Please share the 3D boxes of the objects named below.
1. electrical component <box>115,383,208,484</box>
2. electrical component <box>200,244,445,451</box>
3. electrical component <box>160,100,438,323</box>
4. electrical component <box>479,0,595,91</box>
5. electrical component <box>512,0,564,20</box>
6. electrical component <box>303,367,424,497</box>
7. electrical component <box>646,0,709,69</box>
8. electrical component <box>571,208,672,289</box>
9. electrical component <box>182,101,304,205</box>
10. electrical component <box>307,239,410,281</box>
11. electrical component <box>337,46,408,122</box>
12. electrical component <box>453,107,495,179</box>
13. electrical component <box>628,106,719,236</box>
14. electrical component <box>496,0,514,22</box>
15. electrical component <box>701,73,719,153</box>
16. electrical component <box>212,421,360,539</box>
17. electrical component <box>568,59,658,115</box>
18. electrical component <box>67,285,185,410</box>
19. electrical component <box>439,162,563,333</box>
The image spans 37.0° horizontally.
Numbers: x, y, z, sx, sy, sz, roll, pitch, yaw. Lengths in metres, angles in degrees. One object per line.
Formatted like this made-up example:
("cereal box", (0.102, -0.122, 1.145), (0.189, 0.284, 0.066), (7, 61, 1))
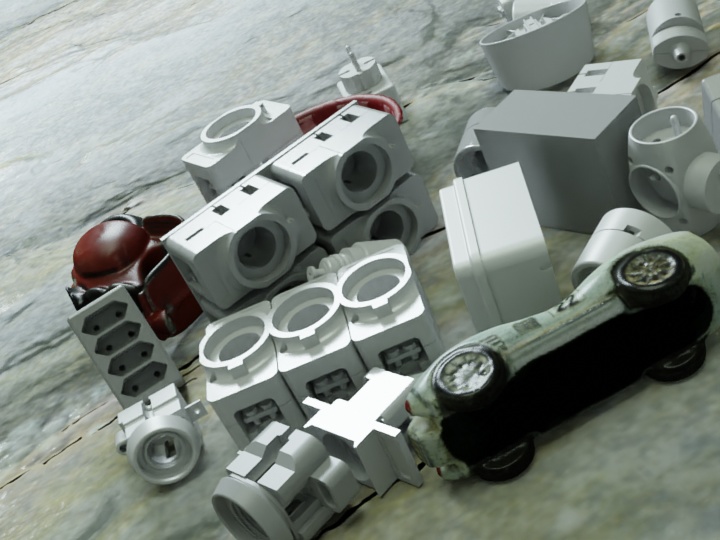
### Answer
("electrical component", (-0.133, 0.112, 0.722), (0.066, 0.048, 0.055), (-29, 24, -4))
("electrical component", (-0.026, 0.049, 0.719), (0.150, 0.061, 0.089), (-23, 31, 5))
("electrical component", (-0.037, -0.028, 0.801), (0.186, 0.105, 0.060), (-38, 33, -19))
("electrical component", (0.159, -0.204, 0.958), (0.099, 0.064, 0.099), (-19, 32, 12))
("electrical component", (0.181, -0.239, 1.017), (0.065, 0.044, 0.044), (-6, 37, 22))
("electrical component", (0.009, 0.094, 0.647), (0.081, 0.042, 0.064), (13, 45, 45))
("electrical component", (0.261, -0.192, 0.885), (0.043, 0.043, 0.081), (-14, 33, 19))
("electrical component", (0.164, -0.003, 0.666), (0.055, 0.055, 0.047), (9, 49, 44))
("electrical component", (-0.094, -0.097, 0.884), (0.089, 0.055, 0.050), (-40, 34, -22))
("electrical component", (0.000, 0.000, 0.771), (0.078, 0.040, 0.040), (-6, 23, -26))
("electrical component", (0.004, -0.175, 1.016), (0.047, 0.076, 0.065), (-25, 31, 2))
("electrical component", (0.103, -0.091, 0.842), (0.055, 0.055, 0.047), (-4, 41, 32))
("electrical component", (0.216, -0.058, 0.686), (0.044, 0.077, 0.079), (-38, 33, -19))
("electrical component", (0.169, -0.273, 1.077), (0.065, 0.044, 0.044), (-27, 31, 8))
("electrical component", (0.265, -0.089, 0.716), (0.047, 0.065, 0.076), (-20, 61, 10))
("electrical component", (-0.048, 0.129, 0.622), (0.078, 0.058, 0.057), (11, 44, 44))
("electrical component", (0.190, -0.116, 0.818), (0.056, 0.050, 0.089), (1, 41, 37))
("electrical component", (-0.172, 0.063, 0.804), (0.047, 0.083, 0.075), (-33, -6, -11))
("electrical component", (0.093, -0.009, 0.704), (0.057, 0.078, 0.113), (-17, 32, 9))
